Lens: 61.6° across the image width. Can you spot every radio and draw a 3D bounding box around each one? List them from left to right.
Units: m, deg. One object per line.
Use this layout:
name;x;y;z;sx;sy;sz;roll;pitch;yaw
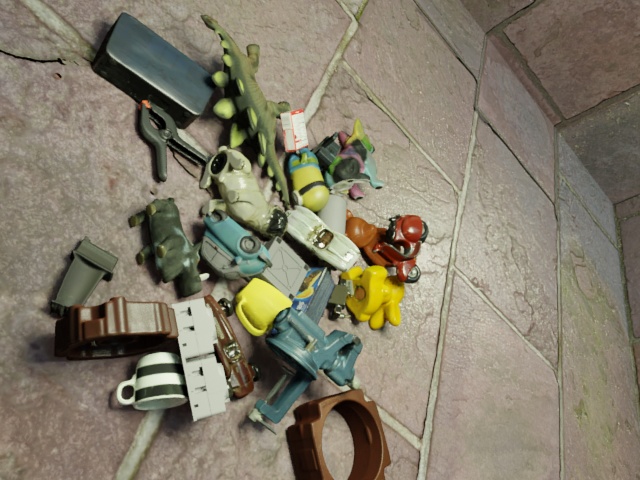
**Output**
radio;-0.335;-0.339;1.102;0.229;0.073;0.131;32;51;-29

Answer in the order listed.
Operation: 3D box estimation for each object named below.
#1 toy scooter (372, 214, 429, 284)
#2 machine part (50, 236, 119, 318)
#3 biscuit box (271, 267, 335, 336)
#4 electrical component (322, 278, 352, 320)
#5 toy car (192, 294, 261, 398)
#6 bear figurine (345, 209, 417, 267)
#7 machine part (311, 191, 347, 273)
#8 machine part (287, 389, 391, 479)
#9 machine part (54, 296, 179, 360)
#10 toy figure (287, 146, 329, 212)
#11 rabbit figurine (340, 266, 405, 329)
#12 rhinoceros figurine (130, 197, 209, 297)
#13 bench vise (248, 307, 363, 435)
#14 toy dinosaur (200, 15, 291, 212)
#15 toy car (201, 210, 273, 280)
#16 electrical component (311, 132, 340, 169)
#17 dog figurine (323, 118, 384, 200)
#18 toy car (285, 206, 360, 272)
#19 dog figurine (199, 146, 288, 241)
toy scooter;0.191;0.008;1.304;0.135;0.075;0.184;22;64;-21
machine part;-0.385;0.065;0.871;0.084;0.039;0.139;44;43;-28
biscuit box;-0.033;0.146;1.156;0.203;0.059;0.062;-62;140;-43
electrical component;0.037;0.138;1.249;0.078;0.045;0.102;4;55;2
toy car;-0.176;0.197;1.005;0.089;0.053;0.202;-19;85;-45
bear figurine;0.146;-0.006;1.379;0.195;0.132;0.120;35;52;-37
machine part;0.023;-0.022;1.297;0.079;0.079;0.243;29;51;-33
machine part;0.039;0.416;1.085;0.201;0.087;0.201;-2;71;-44
machine part;-0.308;0.137;0.815;0.179;0.179;0.056;8;62;-43
toy figure;-0.032;-0.152;1.295;0.082;0.089;0.180;23;51;-48
rabbit figurine;0.153;0.134;1.318;0.173;0.122;0.162;-5;79;-48
rhinoceros figurine;-0.273;0.015;0.989;0.112;0.073;0.190;-10;75;-58
bench vise;-0.036;0.253;1.017;0.240;0.129;0.223;-51;119;-19
toy dinosaur;-0.150;-0.273;1.207;0.470;0.105;0.198;62;29;-24
toy car;-0.176;0.021;1.042;0.162;0.109;0.103;38;78;10
electrical component;0.017;-0.224;1.363;0.047;0.119;0.075;40;44;-19
dog figurine;0.080;-0.225;1.443;0.191;0.108;0.219;10;59;-39
toy car;-0.002;-0.004;1.206;0.202;0.056;0.073;36;73;15
dog figurine;-0.149;-0.098;1.157;0.190;0.121;0.172;25;63;-49
